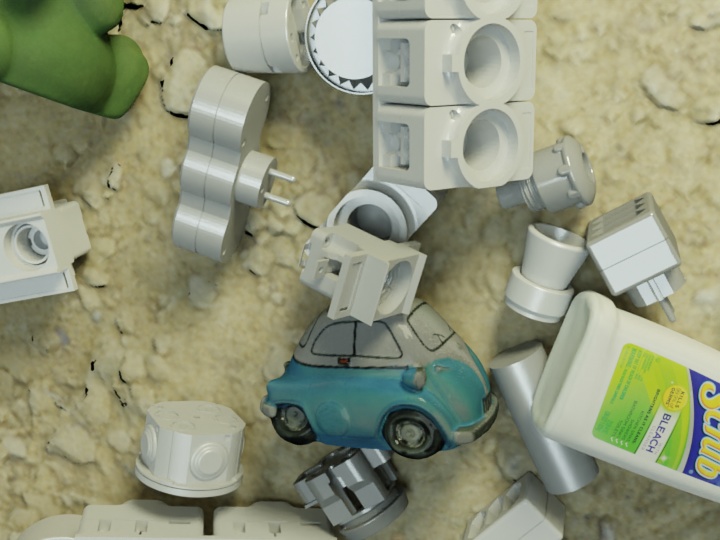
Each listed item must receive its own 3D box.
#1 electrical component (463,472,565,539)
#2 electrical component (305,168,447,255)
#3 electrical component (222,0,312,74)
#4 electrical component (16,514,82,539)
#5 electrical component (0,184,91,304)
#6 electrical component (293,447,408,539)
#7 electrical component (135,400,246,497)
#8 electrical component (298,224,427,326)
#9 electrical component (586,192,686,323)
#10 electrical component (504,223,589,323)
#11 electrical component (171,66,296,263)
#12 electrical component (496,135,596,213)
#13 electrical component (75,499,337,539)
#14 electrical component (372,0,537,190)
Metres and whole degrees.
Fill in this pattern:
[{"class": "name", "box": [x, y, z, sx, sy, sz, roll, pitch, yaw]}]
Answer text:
[{"class": "electrical component", "box": [0.124, 0.200, 0.777, 0.076, 0.047, 0.066, 45, 110, -2]}, {"class": "electrical component", "box": [0.010, -0.034, 0.734, 0.050, 0.055, 0.089, 42, 110, -1]}, {"class": "electrical component", "box": [-0.061, -0.158, 0.718, 0.047, 0.055, 0.055, -1, 105, 17]}, {"class": "electrical component", "box": [-0.236, 0.248, 0.862, 0.108, 0.060, 0.108, -2, 105, -7]}, {"class": "electrical component", "box": [-0.269, -0.017, 0.799, 0.121, 0.063, 0.078, -10, 103, 15]}, {"class": "electrical component", "box": [-0.001, 0.161, 0.791, 0.078, 0.058, 0.057, -31, 93, 19]}, {"class": "electrical component", "box": [-0.125, 0.133, 0.800, 0.080, 0.080, 0.051, 11, 102, 10]}, {"class": "electrical component", "box": [0.000, 0.000, 0.679, 0.064, 0.081, 0.042, 28, 111, 28]}, {"class": "electrical component", "box": [0.185, -0.002, 0.697, 0.047, 0.065, 0.076, -28, 97, 19]}, {"class": "electrical component", "box": [0.125, 0.002, 0.723, 0.045, 0.045, 0.055, 20, 109, 7]}, {"class": "electrical component", "box": [-0.080, -0.065, 0.737, 0.074, 0.052, 0.138, 19, 123, 7]}, {"class": "electrical component", "box": [0.121, -0.058, 0.709, 0.062, 0.048, 0.048, -19, 100, 24]}, {"class": "electrical component", "box": [-0.116, 0.235, 0.809, 0.186, 0.060, 0.105, 3, 104, -8]}, {"class": "electrical component", "box": [0.061, -0.129, 0.665, 0.062, 0.089, 0.150, 17, 111, 53]}]
